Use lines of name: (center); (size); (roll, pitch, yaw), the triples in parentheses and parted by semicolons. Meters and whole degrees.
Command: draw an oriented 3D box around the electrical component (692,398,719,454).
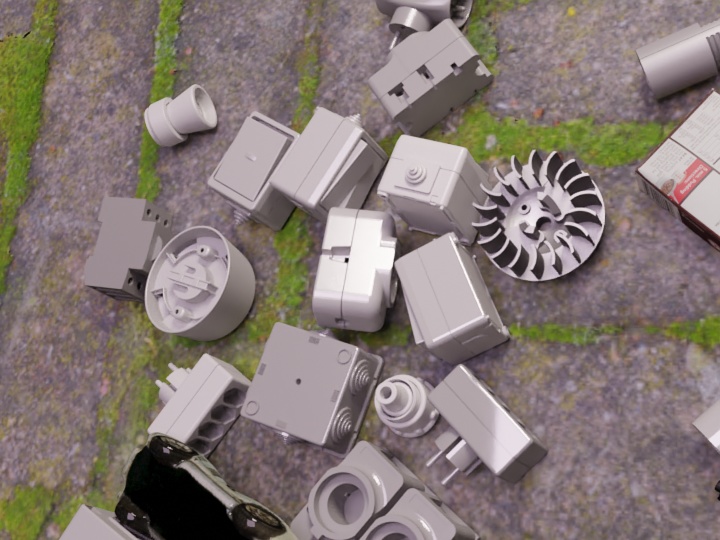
electrical component: (0.274, 0.094, 0.738); (0.081, 0.043, 0.043); (-43, 60, 5)

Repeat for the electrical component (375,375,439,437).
electrical component: (0.032, 0.102, 0.836); (0.048, 0.062, 0.048); (-8, 68, 22)

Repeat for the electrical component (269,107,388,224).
electrical component: (-0.019, -0.091, 0.928); (0.061, 0.062, 0.096); (31, 87, 30)

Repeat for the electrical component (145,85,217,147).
electrical component: (-0.171, -0.146, 1.028); (0.055, 0.045, 0.045); (-20, 65, 17)

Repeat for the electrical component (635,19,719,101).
electrical component: (0.261, -0.168, 0.838); (0.081, 0.043, 0.043); (-22, 64, 16)

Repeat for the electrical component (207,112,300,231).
electrical component: (-0.089, -0.084, 0.958); (0.062, 0.061, 0.096); (31, 86, 30)

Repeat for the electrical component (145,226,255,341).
electrical component: (-0.143, 0.013, 0.946); (0.099, 0.064, 0.099); (-8, 69, 22)

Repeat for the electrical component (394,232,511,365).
electrical component: (0.067, 0.020, 0.849); (0.061, 0.062, 0.096); (-27, 63, 14)

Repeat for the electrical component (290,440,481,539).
electrical component: (-0.015, 0.234, 0.811); (0.105, 0.060, 0.186); (40, 91, 30)

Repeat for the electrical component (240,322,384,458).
electrical component: (-0.040, 0.096, 0.879); (0.100, 0.048, 0.099); (15, 79, 28)

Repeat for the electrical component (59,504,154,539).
electrical component: (-0.172, 0.243, 0.853); (0.109, 0.109, 0.056); (29, 83, 30)

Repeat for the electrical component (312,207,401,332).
electrical component: (0.000, 0.000, 0.882); (0.059, 0.053, 0.095); (6, 65, 9)

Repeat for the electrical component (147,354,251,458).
electrical component: (-0.147, 0.109, 0.924); (0.076, 0.047, 0.083); (36, 89, 30)

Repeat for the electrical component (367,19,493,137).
electrical component: (0.058, -0.166, 0.926); (0.089, 0.050, 0.055); (-37, 62, 9)

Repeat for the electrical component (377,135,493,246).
electrical component: (0.061, -0.070, 0.864); (0.062, 0.096, 0.061); (16, 77, 28)

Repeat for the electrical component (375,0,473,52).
electrical component: (0.050, -0.227, 0.956); (0.077, 0.043, 0.079); (19, 81, 29)

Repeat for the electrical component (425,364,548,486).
electrical component: (0.083, 0.129, 0.811); (0.075, 0.047, 0.083); (-45, 60, 4)
